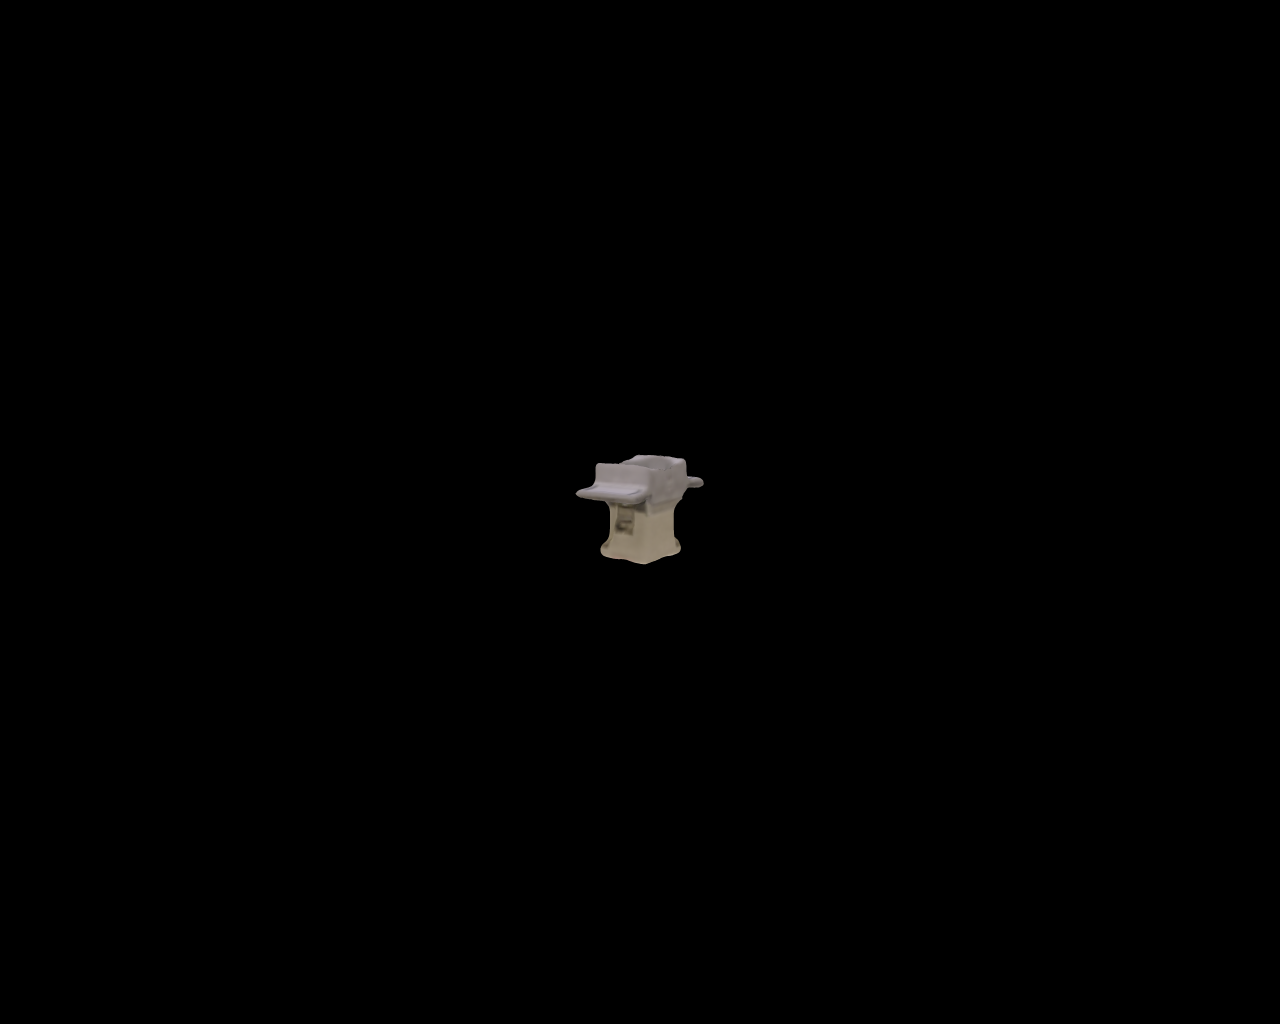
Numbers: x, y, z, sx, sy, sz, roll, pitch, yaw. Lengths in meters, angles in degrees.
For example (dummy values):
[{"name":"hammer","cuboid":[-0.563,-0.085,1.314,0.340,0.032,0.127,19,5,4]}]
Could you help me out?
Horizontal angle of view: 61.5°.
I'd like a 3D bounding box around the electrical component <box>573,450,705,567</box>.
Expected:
[{"name":"electrical component","cuboid":[0.001,-0.003,0.650,0.042,0.063,0.081,8,14,35]}]
